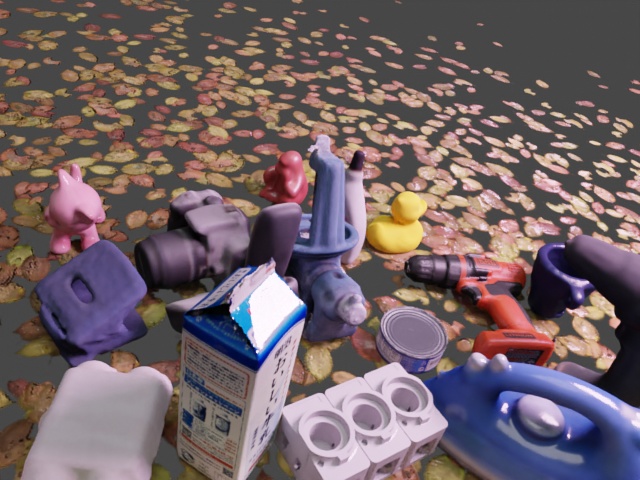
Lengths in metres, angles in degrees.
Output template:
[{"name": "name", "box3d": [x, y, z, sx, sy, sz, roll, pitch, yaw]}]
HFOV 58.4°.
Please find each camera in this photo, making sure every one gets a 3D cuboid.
[{"name": "camera", "box3d": [-0.167, -0.001, 0.732, 0.137, 0.101, 0.142, -15, 46, -33]}]

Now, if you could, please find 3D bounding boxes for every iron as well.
[{"name": "iron", "box3d": [0.218, 0.180, 0.588, 0.258, 0.141, 0.119, 23, 38, 12]}]

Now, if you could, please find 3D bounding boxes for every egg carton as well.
[{"name": "egg carton", "box3d": [-0.198, 0.178, 0.519, 0.107, 0.069, 0.150, 8, 37, -7]}]

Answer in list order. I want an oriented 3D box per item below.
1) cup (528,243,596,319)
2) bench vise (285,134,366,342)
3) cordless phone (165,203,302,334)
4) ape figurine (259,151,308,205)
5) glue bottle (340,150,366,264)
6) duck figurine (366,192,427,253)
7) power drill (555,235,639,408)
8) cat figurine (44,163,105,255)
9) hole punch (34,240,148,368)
[{"name": "cup", "box3d": [0.334, 0.073, 0.800, 0.091, 0.095, 0.118, 14, 37, 0]}, {"name": "bench vise", "box3d": [0.015, -0.001, 0.691, 0.122, 0.220, 0.206, -21, 49, -37]}, {"name": "cordless phone", "box3d": [-0.092, 0.036, 0.639, 0.148, 0.185, 0.094, -15, 45, -32]}, {"name": "ape figurine", "box3d": [-0.052, -0.100, 0.902, 0.076, 0.092, 0.077, -2, 40, -20]}, {"name": "glue bottle", "box3d": [0.035, -0.050, 0.799, 0.078, 0.173, 0.037, 26, 39, 15]}, {"name": "duck figurine", "box3d": [0.122, -0.033, 0.877, 0.105, 0.086, 0.077, -16, 46, -33]}, {"name": "power drill", "box3d": [0.355, 0.116, 0.658, 0.229, 0.208, 0.076, 22, 38, 11]}, {"name": "cat figurine", "box3d": [-0.312, -0.046, 0.730, 0.067, 0.118, 0.127, -1, 40, -19]}, {"name": "hole punch", "box3d": [-0.251, 0.067, 0.626, 0.101, 0.091, 0.108, -23, 50, -38]}]
